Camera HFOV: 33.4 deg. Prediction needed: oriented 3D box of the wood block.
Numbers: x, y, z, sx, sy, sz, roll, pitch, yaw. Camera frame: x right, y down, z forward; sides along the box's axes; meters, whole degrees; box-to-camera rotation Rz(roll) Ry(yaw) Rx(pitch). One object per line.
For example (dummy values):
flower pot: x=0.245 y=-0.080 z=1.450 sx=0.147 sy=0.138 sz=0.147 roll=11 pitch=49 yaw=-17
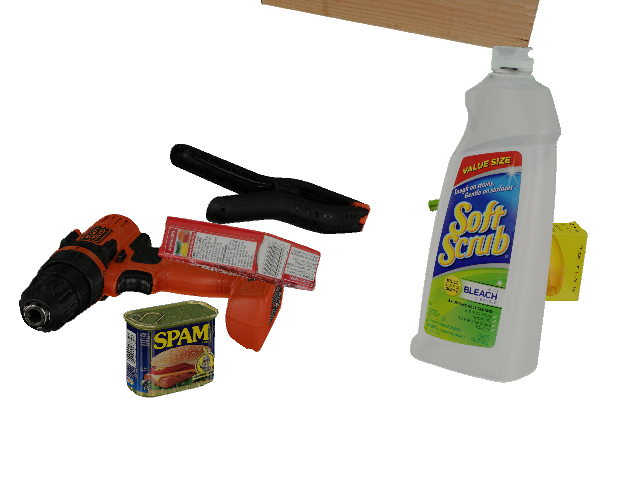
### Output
wood block: x=0.065 y=-0.217 z=0.795 sx=0.206 sy=0.090 sz=0.091 roll=12 pitch=-30 yaw=7

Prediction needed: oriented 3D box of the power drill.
power drill: x=-0.129 y=0.037 z=0.865 sx=0.188 sy=0.057 sz=0.184 roll=12 pitch=24 yaw=6

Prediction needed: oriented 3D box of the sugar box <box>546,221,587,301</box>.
sugar box: x=0.228 y=0.026 z=1.293 sx=0.176 sy=0.093 sz=0.048 roll=-2 pitch=21 yaw=-9

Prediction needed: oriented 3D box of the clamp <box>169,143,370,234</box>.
clamp: x=-0.043 y=-0.038 z=1.073 sx=0.209 sy=0.036 sz=0.165 roll=14 pitch=20 yaw=-20

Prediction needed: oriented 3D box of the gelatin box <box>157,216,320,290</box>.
gelatin box: x=-0.051 y=0.010 z=0.698 sx=0.073 sy=0.030 sz=0.089 roll=10 pitch=-5 yaw=25

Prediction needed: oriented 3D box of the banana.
banana: x=0.192 y=-0.005 z=1.073 sx=0.069 sy=0.037 sz=0.198 roll=-34 pitch=39 yaw=-13

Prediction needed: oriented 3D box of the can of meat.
can of meat: x=-0.164 y=0.119 z=1.173 sx=0.101 sy=0.084 sz=0.058 roll=-8 pitch=18 yaw=-36

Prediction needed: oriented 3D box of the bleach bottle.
bleach bottle: x=0.130 y=-0.024 z=0.826 sx=0.103 sy=0.251 sz=0.067 roll=13 pitch=15 yaw=37
